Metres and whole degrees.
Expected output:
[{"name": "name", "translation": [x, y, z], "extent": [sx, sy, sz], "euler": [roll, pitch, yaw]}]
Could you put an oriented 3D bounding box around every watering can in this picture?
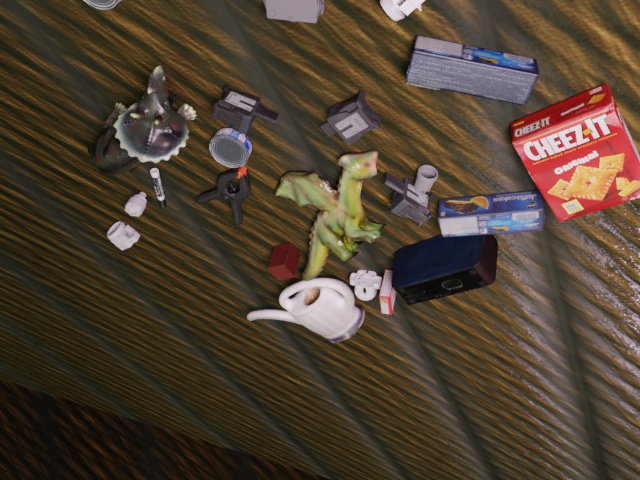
[{"name": "watering can", "translation": [-0.028, 0.199, 1.412], "extent": [0.222, 0.106, 0.343], "euler": [39, 133, -25]}]

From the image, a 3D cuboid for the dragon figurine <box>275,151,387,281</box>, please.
[{"name": "dragon figurine", "translation": [0.004, -0.058, 1.153], "extent": [0.242, 0.125, 0.404], "euler": [47, 131, -7]}]
